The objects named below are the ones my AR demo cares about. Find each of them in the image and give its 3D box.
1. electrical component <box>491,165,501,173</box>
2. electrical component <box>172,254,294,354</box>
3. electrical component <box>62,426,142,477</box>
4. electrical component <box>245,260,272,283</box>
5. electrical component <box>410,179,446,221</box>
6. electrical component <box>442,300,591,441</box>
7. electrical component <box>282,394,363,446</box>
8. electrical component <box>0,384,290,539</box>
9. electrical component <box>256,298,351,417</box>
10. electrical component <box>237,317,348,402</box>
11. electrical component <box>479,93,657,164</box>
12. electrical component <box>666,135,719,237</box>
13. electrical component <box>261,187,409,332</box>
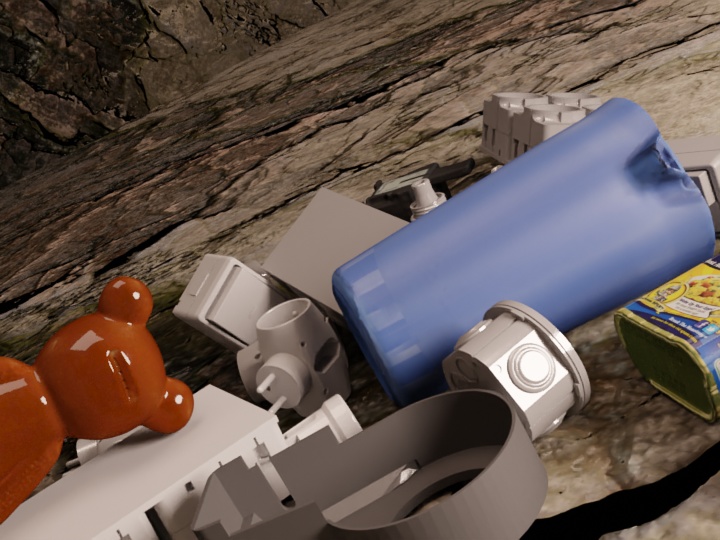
[{"bbox_3d":[0.122,-0.064,1.005,0.062,0.048,0.048,-33,20,-6],"label":"electrical component"},{"bbox_3d":[-0.098,0.036,0.919,0.061,0.096,0.061,7,65,57],"label":"electrical component"},{"bbox_3d":[-0.188,0.137,0.814,0.079,0.044,0.077,-23,18,1],"label":"electrical component"},{"bbox_3d":[-0.118,0.029,1.029,0.077,0.043,0.079,-30,20,-19],"label":"electrical component"},{"bbox_3d":[0.067,-0.055,1.011,0.043,0.062,0.043,-21,18,7],"label":"electrical component"},{"bbox_3d":[0.092,0.062,0.636,0.051,0.080,0.080,-37,22,-22],"label":"electrical component"},{"bbox_3d":[-0.023,0.110,0.704,0.046,0.040,0.040,-32,19,-7],"label":"electrical component"},{"bbox_3d":[-0.139,0.156,0.680,0.186,0.060,0.105,-32,20,-24],"label":"electrical component"},{"bbox_3d":[-0.049,0.073,0.774,0.043,0.077,0.079,-10,24,35],"label":"electrical component"},{"bbox_3d":[-0.053,0.064,0.856,0.077,0.044,0.079,-21,19,6],"label":"electrical component"},{"bbox_3d":[0.190,-0.128,1.012,0.105,0.060,0.186,-2,16,-10],"label":"electrical component"},{"bbox_3d":[0.255,-0.061,0.806,0.061,0.061,0.096,-38,23,-33],"label":"electrical component"},{"bbox_3d":[0.000,0.000,0.876,0.089,0.062,0.150,-53,36,-8],"label":"electrical component"}]
